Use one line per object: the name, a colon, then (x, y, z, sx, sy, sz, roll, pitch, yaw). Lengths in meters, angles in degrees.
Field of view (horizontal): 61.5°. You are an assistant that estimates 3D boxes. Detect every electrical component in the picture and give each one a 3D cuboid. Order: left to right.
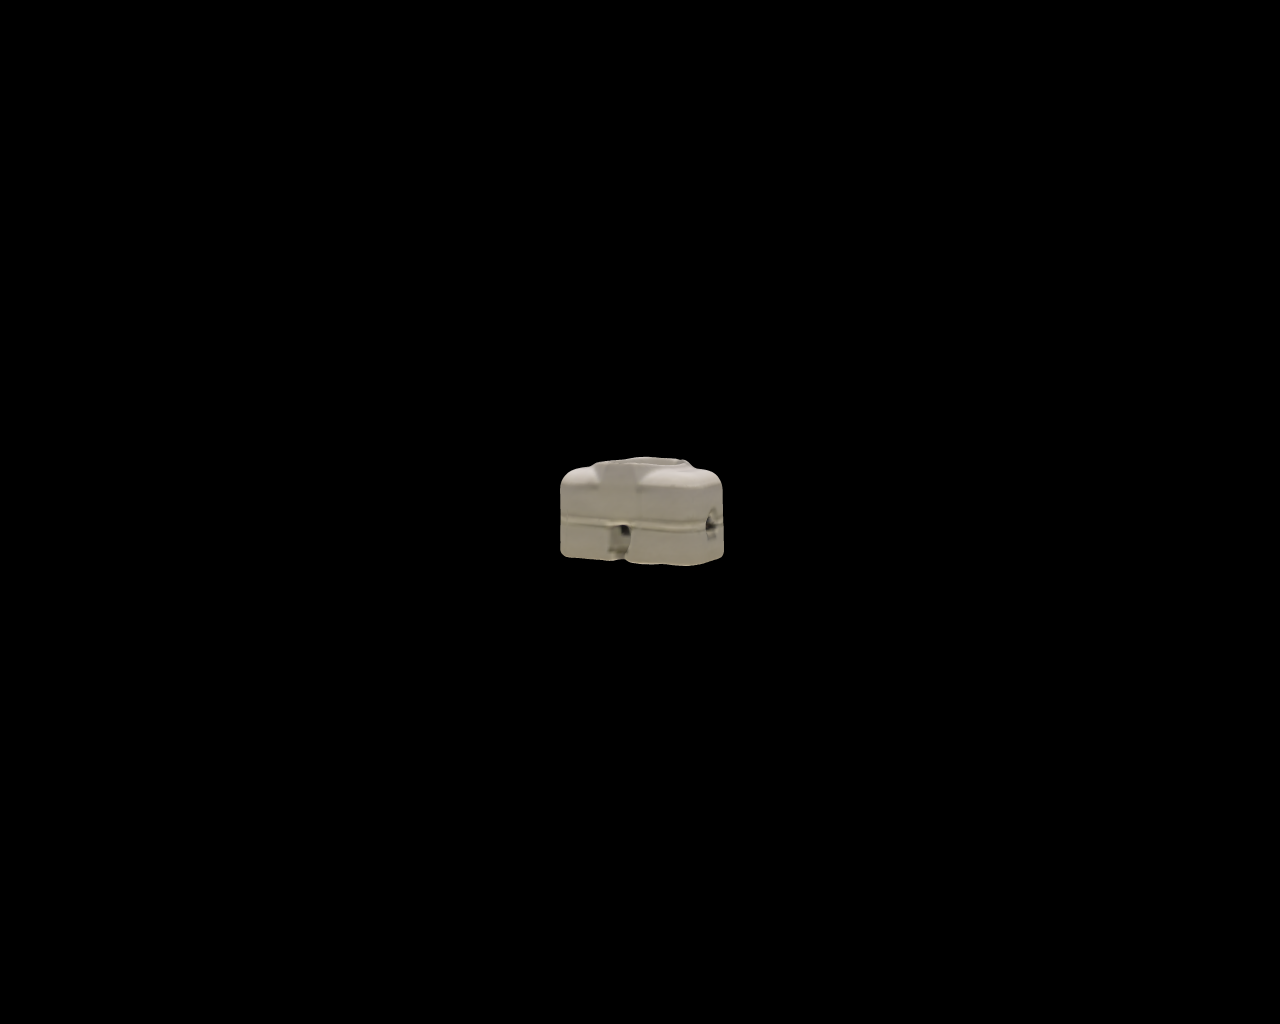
electrical component: (0.001, -0.003, 0.650, 0.095, 0.059, 0.054, 4, 8, 29)
